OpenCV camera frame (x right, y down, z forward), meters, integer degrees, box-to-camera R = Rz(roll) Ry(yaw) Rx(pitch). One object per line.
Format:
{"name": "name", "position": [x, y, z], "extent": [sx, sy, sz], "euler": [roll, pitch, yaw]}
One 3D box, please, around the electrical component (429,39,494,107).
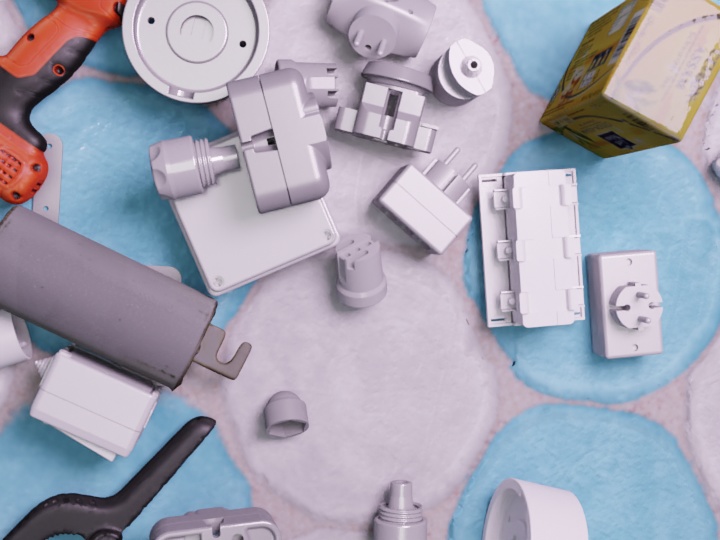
{"name": "electrical component", "position": [0.080, -0.152, 0.828], "extent": [0.043, 0.081, 0.043], "euler": [0, 92, -5]}

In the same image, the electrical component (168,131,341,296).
{"name": "electrical component", "position": [-0.085, -0.050, 0.830], "extent": [0.109, 0.056, 0.108], "euler": [-23, 94, -4]}

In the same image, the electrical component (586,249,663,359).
{"name": "electrical component", "position": [0.215, 0.028, 0.850], "extent": [0.047, 0.076, 0.083], "euler": [-5, 93, -4]}

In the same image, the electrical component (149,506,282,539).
{"name": "electrical component", "position": [-0.109, 0.212, 0.809], "extent": [0.095, 0.059, 0.053], "euler": [-4, 91, -12]}

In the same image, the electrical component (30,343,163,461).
{"name": "electrical component", "position": [-0.208, 0.099, 0.823], "extent": [0.096, 0.062, 0.061], "euler": [25, 90, -5]}

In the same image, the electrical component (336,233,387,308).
{"name": "electrical component", "position": [0.000, 0.000, 0.839], "extent": [0.040, 0.040, 0.046], "euler": [-9, 130, -5]}

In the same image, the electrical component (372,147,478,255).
{"name": "electrical component", "position": [0.060, -0.061, 0.847], "extent": [0.066, 0.047, 0.076], "euler": [41, 87, -6]}

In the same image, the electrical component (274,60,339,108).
{"name": "electrical component", "position": [-0.042, -0.144, 0.839], "extent": [0.046, 0.040, 0.040], "euler": [-2, 93, -11]}

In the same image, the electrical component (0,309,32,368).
{"name": "electrical component", "position": [-0.298, 0.060, 0.822], "extent": [0.081, 0.043, 0.043], "euler": [-17, 94, -4]}

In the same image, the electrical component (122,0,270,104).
{"name": "electrical component", "position": [-0.123, -0.178, 0.819], "extent": [0.108, 0.060, 0.108], "euler": [0, 92, -5]}

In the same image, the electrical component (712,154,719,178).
{"name": "electrical component", "position": [0.318, -0.075, 0.872], "extent": [0.061, 0.035, 0.035], "euler": [44, 88, 3]}

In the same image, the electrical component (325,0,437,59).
{"name": "electrical component", "position": [0.013, -0.188, 0.826], "extent": [0.077, 0.079, 0.043], "euler": [21, 132, -5]}

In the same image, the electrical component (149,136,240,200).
{"name": "electrical component", "position": [-0.118, -0.076, 0.775], "extent": [0.062, 0.043, 0.043], "euler": [-12, 93, -5]}

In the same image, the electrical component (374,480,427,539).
{"name": "electrical component", "position": [0.032, 0.200, 0.857], "extent": [0.043, 0.043, 0.062], "euler": [1, 91, -5]}

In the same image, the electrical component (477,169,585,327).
{"name": "electrical component", "position": [0.138, -0.017, 0.847], "extent": [0.079, 0.063, 0.121], "euler": [-4, 93, -5]}

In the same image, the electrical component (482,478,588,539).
{"name": "electrical component", "position": [0.141, 0.220, 0.838], "extent": [0.060, 0.108, 0.108], "euler": [9, 92, -11]}

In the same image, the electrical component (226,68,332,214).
{"name": "electrical component", "position": [-0.056, -0.093, 0.774], "extent": [0.059, 0.054, 0.095], "euler": [-14, 93, -4]}

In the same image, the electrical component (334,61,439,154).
{"name": "electrical component", "position": [0.024, -0.128, 0.836], "extent": [0.078, 0.058, 0.057], "euler": [14, 93, -2]}
